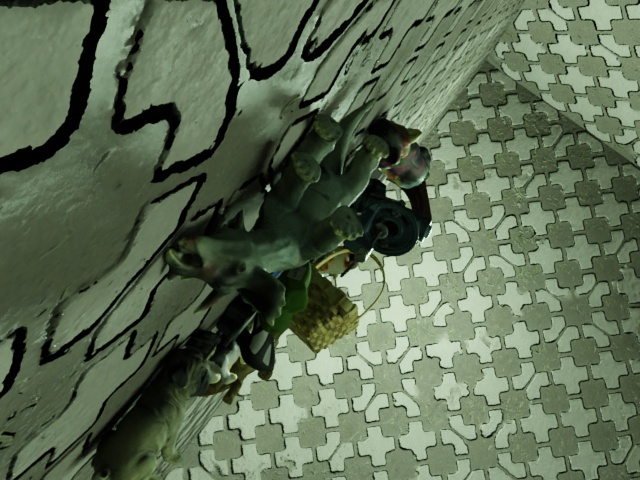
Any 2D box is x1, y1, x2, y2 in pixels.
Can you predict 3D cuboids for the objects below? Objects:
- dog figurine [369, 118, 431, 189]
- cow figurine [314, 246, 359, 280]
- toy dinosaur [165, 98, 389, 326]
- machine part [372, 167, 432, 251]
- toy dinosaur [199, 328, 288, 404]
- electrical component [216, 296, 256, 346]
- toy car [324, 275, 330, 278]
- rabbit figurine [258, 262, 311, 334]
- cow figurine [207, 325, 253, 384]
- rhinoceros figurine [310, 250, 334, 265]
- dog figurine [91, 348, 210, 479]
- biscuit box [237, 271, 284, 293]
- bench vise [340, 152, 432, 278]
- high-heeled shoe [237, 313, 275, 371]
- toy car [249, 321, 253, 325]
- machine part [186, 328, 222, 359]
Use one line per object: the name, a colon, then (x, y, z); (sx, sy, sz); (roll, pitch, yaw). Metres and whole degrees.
dog figurine: (0.176, -0.182, 1.143); (0.108, 0.191, 0.219); (-47, -169, 6)
cow figurine: (0.027, 0.055, 1.369); (0.195, 0.085, 0.127); (0, 167, -45)
toy dinosaur: (-0.022, -0.042, 0.666); (0.192, 0.131, 0.405); (-41, -173, 36)
machine part: (0.155, -0.080, 1.289); (0.201, 0.201, 0.087); (-5, 168, -11)
toy dinosaur: (-0.180, 0.312, 1.521); (0.471, 0.105, 0.199); (-38, -164, 19)
electrical component: (-0.166, 0.156, 1.049); (0.074, 0.048, 0.119); (-57, 173, 35)
toy car: (-0.020, 0.069, 1.492); (0.103, 0.109, 0.161); (-29, -178, 38)
rabbit figurine: (-0.084, 0.094, 1.011); (0.159, 0.121, 0.170); (-81, -176, -51)
cow figurine: (-0.191, 0.227, 1.173); (0.167, 0.068, 0.098); (-50, 131, -49)
rhinoceros figurine: (-0.002, -0.004, 1.173); (0.112, 0.073, 0.190); (-39, 167, -21)
dog figurine: (-0.256, 0.264, 0.815); (0.172, 0.121, 0.190); (-46, 158, -75)
biscuit box: (-0.072, 0.018, 0.879); (0.062, 0.059, 0.203); (-57, 173, 37)
bench vise: (0.098, -0.036, 1.039); (0.241, 0.224, 0.128); (-50, 172, -51)
high-heeled shoe: (-0.095, 0.160, 1.169); (0.249, 0.145, 0.086); (-48, 174, -29)
toy car: (-0.149, 0.177, 1.289); (0.201, 0.056, 0.073); (-53, 175, -3)
machine part: (-0.210, 0.192, 0.962); (0.084, 0.039, 0.139); (-45, 174, -24)
